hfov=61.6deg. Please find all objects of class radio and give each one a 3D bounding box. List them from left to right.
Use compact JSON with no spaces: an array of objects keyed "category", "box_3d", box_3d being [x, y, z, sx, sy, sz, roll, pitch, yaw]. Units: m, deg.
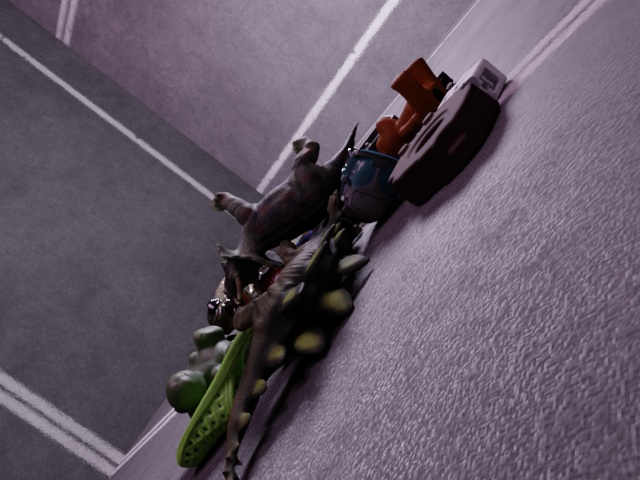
[{"category":"radio","box_3d":[0.154,-0.232,1.309,0.131,0.073,0.230,-51,6,10]}]

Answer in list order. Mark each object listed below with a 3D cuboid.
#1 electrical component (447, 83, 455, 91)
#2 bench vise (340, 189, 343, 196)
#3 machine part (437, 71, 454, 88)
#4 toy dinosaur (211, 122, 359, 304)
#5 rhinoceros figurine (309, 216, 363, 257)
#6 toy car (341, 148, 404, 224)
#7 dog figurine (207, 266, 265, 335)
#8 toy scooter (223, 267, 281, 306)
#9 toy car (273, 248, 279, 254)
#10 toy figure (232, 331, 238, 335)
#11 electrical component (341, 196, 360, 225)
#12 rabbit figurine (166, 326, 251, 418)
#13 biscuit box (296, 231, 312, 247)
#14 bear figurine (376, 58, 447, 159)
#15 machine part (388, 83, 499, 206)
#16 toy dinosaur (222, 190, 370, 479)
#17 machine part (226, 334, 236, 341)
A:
[{"category":"electrical component","box_3d":[0.257,-0.298,1.164,0.094,0.021,0.063,-53,6,-5]},{"category":"bench vise","box_3d":[0.002,-0.107,1.347,0.223,0.128,0.241,-39,14,-15]},{"category":"machine part","box_3d":[0.252,-0.319,1.234,0.139,0.039,0.084,-54,-4,-6]},{"category":"toy dinosaur","box_3d":[-0.047,-0.059,0.952,0.405,0.192,0.131,-41,-38,-1]},{"category":"rhinoceros figurine","box_3d":[0.016,0.005,0.981,0.112,0.073,0.190,-53,6,-14]},{"category":"toy car","box_3d":[0.079,-0.080,0.893,0.161,0.109,0.103,116,172,-76]},{"category":"dog figurine","box_3d":[-0.188,0.156,1.161,0.191,0.121,0.172,-66,-23,-51]},{"category":"toy scooter","box_3d":[-0.103,0.102,1.032,0.184,0.135,0.075,-52,4,-3]},{"category":"toy car","box_3d":[-0.094,0.040,1.276,0.202,0.089,0.053,-1,68,53]},{"category":"toy figure","box_3d":[-0.159,0.218,1.169,0.154,0.058,0.064,-42,49,52]},{"category":"electrical component","box_3d":[0.084,-0.091,1.104,0.134,0.058,0.115,-51,8,15]},{"category":"rabbit figurine","box_3d":[-0.217,0.252,0.964,0.170,0.121,0.159,-25,-44,-60]},{"category":"biscuit box","box_3d":[-0.003,-0.004,1.236,0.063,0.059,0.202,-55,7,-23]},{"category":"bear figurine","box_3d":[0.165,-0.247,1.087,0.196,0.132,0.120,-37,8,48]},{"category":"machine part","box_3d":[0.165,-0.131,0.736,0.179,0.056,0.179,-52,8,10]},{"category":"toy dinosaur","box_3d":[-0.040,0.100,0.737,0.198,0.105,0.471,-37,25,54]},{"category":"machine part","box_3d":[-0.200,0.260,1.131,0.243,0.079,0.079,-43,11,51]}]
